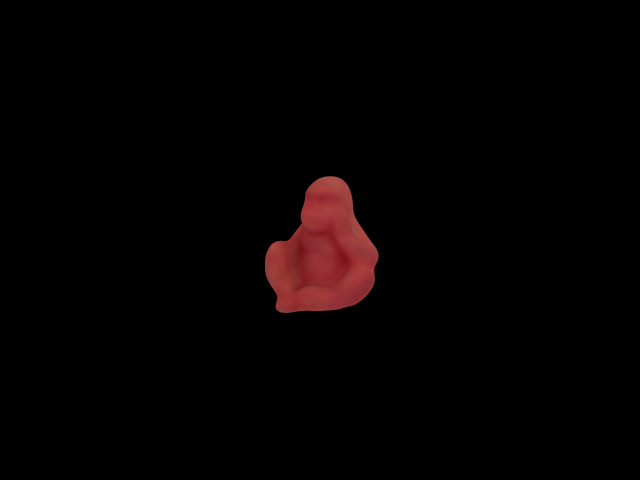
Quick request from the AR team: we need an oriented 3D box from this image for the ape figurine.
[{"bbox_3d":[0.004,0.001,0.400,0.077,0.092,0.076,1,3,28],"label":"ape figurine"}]
